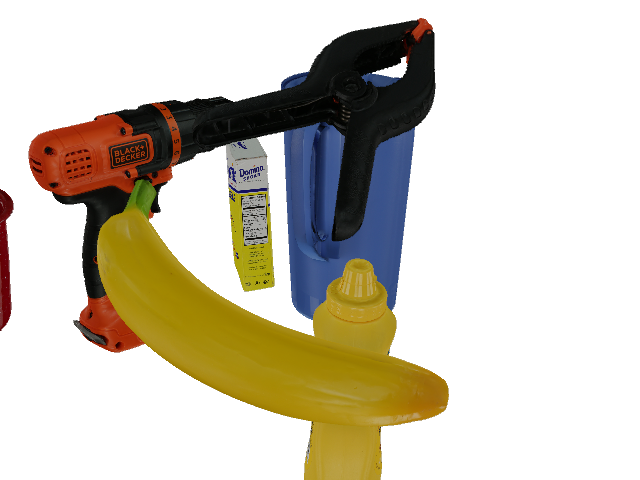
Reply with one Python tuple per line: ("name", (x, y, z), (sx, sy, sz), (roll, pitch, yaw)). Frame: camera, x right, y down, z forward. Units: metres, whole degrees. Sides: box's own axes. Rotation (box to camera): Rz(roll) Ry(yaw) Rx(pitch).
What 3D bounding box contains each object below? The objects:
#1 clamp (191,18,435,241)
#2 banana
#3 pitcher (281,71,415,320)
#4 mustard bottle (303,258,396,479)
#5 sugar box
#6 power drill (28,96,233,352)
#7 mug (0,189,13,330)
("clamp", (0.021, -0.074, 0.650), (0.171, 0.120, 0.039), (-37, -18, -22))
("banana", (-0.038, 0.035, 0.480), (0.198, 0.069, 0.037), (34, -24, 24))
("pitcher", (0.021, -0.039, 1.051), (0.149, 0.243, 0.145), (-7, 23, -19))
("mustard bottle", (0.021, 0.098, 0.755), (0.058, 0.192, 0.096), (5, 30, 4))
("sugar box", (-0.089, -0.035, 1.329), (0.048, 0.176, 0.093), (-9, 24, -10))
("power drill", (-0.136, -0.017, 0.858), (0.184, 0.188, 0.057), (-18, 25, -34))
("mug", (-0.246, 0.019, 0.659), (0.117, 0.081, 0.093), (-18, 32, -38))
